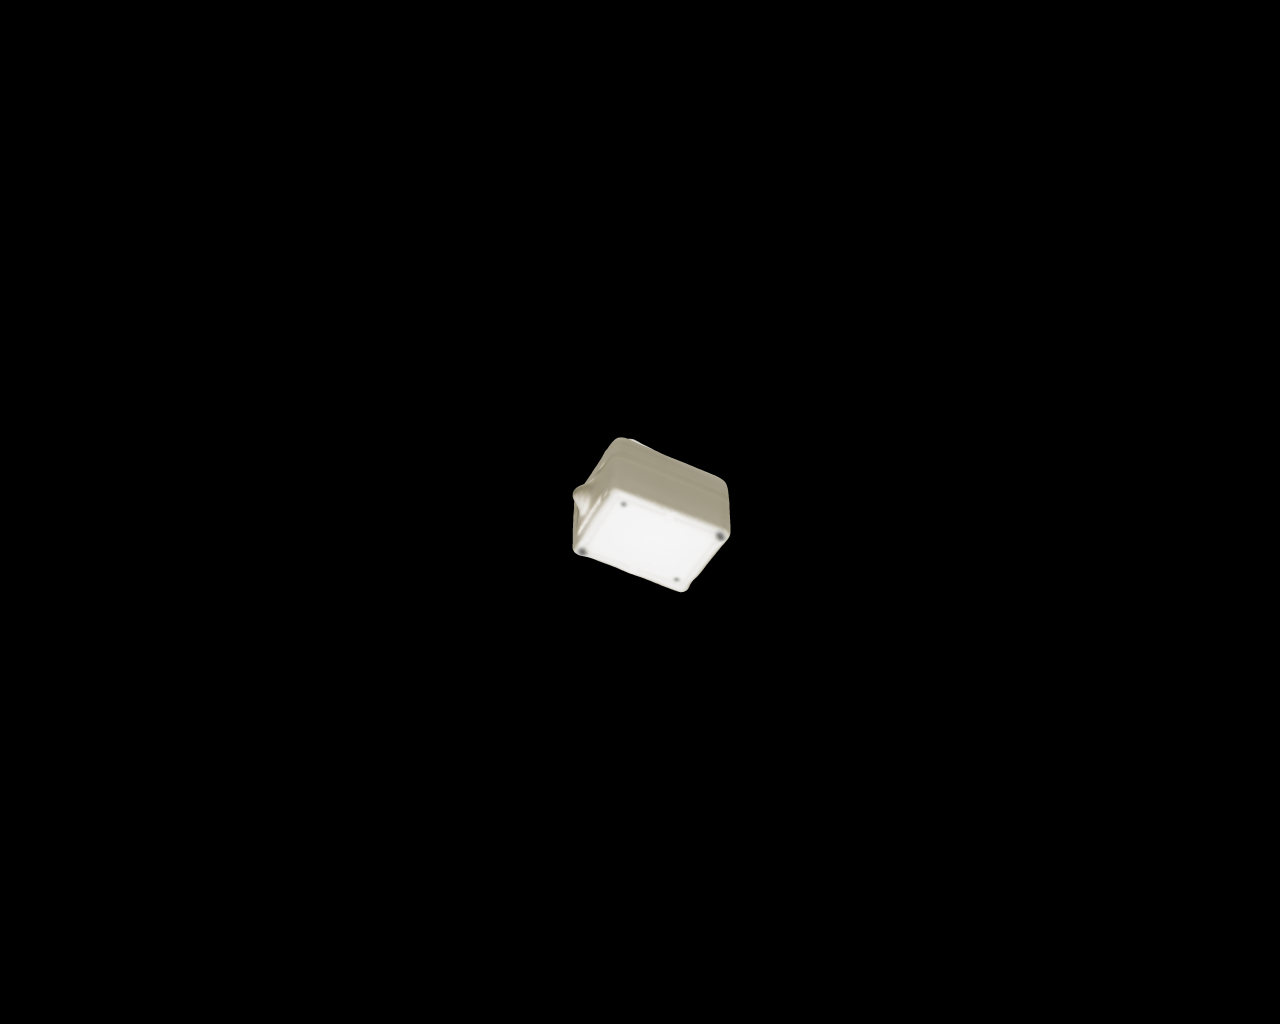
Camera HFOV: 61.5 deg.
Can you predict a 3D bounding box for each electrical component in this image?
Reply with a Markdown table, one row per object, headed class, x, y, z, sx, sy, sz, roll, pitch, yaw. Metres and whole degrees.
| class | x | y | z | sx | sy | sz | roll | pitch | yaw |
| --- | --- | --- | --- | --- | --- | --- | --- | --- | --- |
| electrical component | 0.001 | -0.003 | 0.650 | 0.096 | 0.061 | 0.061 | 22 | 38 | -18 |
